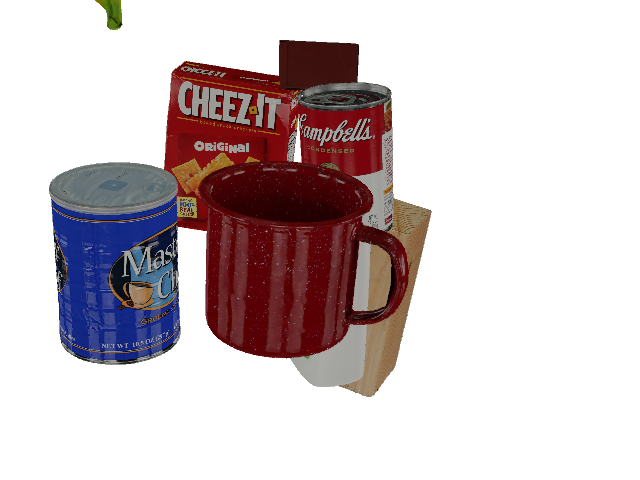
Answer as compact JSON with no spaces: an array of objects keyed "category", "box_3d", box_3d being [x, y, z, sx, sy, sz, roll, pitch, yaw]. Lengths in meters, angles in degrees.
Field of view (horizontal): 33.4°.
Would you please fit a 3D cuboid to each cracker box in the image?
[{"category":"cracker box","box_3d":[-0.120,-0.115,1.411,0.164,0.214,0.072,10,23,6]}]

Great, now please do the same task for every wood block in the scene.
[{"category":"wood block","box_3d":[0.052,0.059,1.214,0.090,0.206,0.090,19,25,16]}]

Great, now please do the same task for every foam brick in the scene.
[{"category":"foam brick","box_3d":[-0.002,-0.182,1.118,0.078,0.051,0.053,1,11,-10]}]

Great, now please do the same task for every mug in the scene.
[{"category":"mug","box_3d":[-0.009,0.013,0.576,0.117,0.081,0.093,11,25,14]}]

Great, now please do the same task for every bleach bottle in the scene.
[{"category":"bleach bottle","box_3d":[0.011,0.011,1.013,0.068,0.251,0.103,-7,30,-20]}]

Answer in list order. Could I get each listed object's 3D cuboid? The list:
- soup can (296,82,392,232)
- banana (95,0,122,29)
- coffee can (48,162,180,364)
[{"category":"soup can","box_3d":[0.019,-0.058,0.779,0.068,0.102,0.068,-2,22,1]},{"category":"banana","box_3d":[-0.220,-0.207,0.787,0.198,0.069,0.037,16,-37,17]},{"category":"coffee can","box_3d":[-0.169,0.017,0.890,0.103,0.140,0.103,2,24,-1]}]
